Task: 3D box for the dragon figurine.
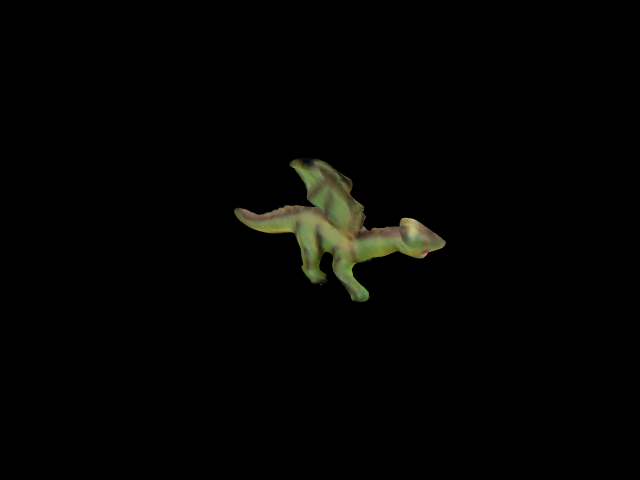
[{"bbox_3d":[0.003,-0.043,0.850,0.412,0.237,0.124,23,50,21],"label":"dragon figurine"}]
